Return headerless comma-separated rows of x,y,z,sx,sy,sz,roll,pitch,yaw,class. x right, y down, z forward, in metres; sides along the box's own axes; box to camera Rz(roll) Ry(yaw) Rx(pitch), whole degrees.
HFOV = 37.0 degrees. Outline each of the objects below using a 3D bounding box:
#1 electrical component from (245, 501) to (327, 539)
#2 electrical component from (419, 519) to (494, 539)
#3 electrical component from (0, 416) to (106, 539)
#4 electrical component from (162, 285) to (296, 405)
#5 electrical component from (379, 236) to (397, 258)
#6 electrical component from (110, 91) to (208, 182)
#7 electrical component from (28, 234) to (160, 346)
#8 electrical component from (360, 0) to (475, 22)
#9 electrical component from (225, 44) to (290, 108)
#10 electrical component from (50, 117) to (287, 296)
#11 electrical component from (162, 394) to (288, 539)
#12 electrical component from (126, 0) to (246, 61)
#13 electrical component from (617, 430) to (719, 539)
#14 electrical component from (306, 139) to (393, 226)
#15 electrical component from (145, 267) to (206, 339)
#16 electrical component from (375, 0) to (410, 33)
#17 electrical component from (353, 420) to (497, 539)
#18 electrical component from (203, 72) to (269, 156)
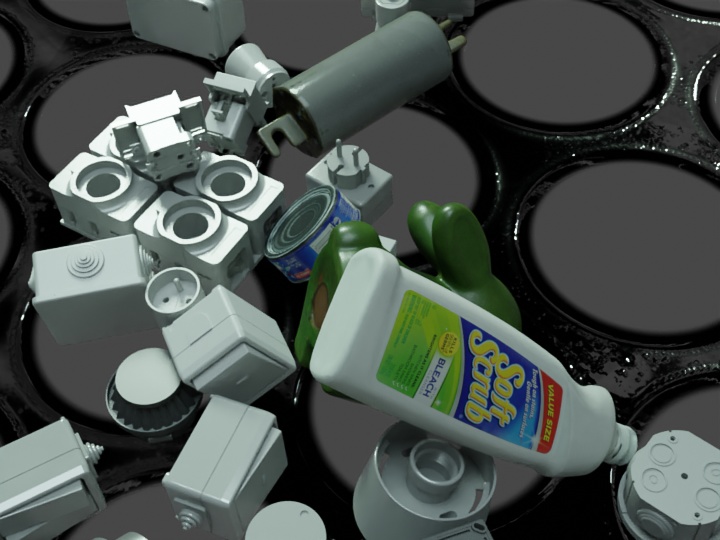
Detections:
-0.029,0.201,0.658,0.052,0.073,0.138,-21,53,-14,electrical component
0.062,0.217,0.728,0.096,0.061,0.061,-14,51,-18,electrical component
-0.230,0.159,0.787,0.096,0.061,0.061,-25,54,-16,electrical component
-0.096,0.067,0.837,0.062,0.096,0.061,-37,54,10,electrical component
0.000,0.000,0.912,0.066,0.048,0.055,17,47,16,electrical component
-0.170,-0.115,0.936,0.081,0.042,0.063,-20,54,-12,electrical component
-0.214,0.016,0.878,0.100,0.099,0.048,-11,64,-5,electrical component
0.061,-0.301,1.133,0.121,0.078,0.063,1,69,3,electrical component
-0.101,-0.193,1.073,0.045,0.045,0.055,-33,57,-21,electrical component
-0.170,-0.061,0.961,0.186,0.060,0.105,24,56,21,electrical component
-0.098,0.151,0.785,0.061,0.061,0.096,16,54,15,electrical component
-0.183,-0.274,1.121,0.113,0.078,0.057,19,52,18,electrical component
0.227,0.159,0.768,0.080,0.051,0.080,-2,51,2,electrical component
-0.010,-0.085,0.960,0.066,0.076,0.047,31,59,24,electrical component
-0.140,0.039,0.866,0.043,0.081,0.043,-4,53,6,electrical component
0.034,-0.255,1.101,0.044,0.065,0.044,-2,51,2,electrical component
0.049,0.158,0.786,0.099,0.064,0.099,7,45,-7,electrical component
-0.122,-0.146,1.022,0.042,0.081,0.063,17,77,17,electrical component
